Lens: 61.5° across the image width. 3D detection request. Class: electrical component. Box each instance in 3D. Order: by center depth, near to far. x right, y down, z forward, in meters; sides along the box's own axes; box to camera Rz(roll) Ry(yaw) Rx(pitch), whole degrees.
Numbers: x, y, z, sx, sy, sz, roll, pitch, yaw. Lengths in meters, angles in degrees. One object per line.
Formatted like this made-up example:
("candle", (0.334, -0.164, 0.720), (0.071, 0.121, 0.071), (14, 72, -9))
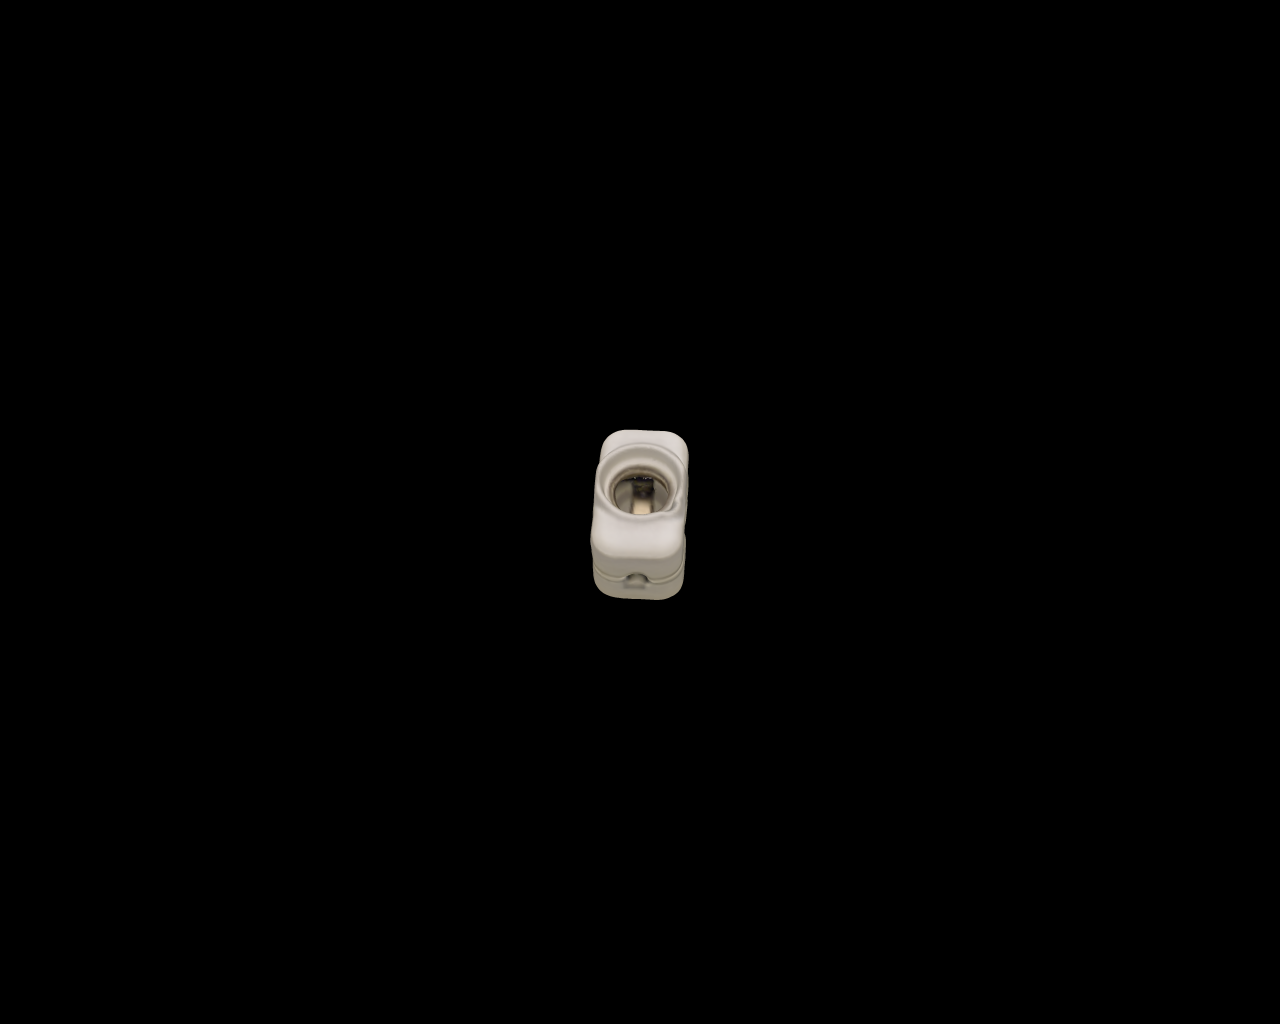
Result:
("electrical component", (0.001, -0.003, 0.650), (0.054, 0.095, 0.059), (3, -36, 2))
